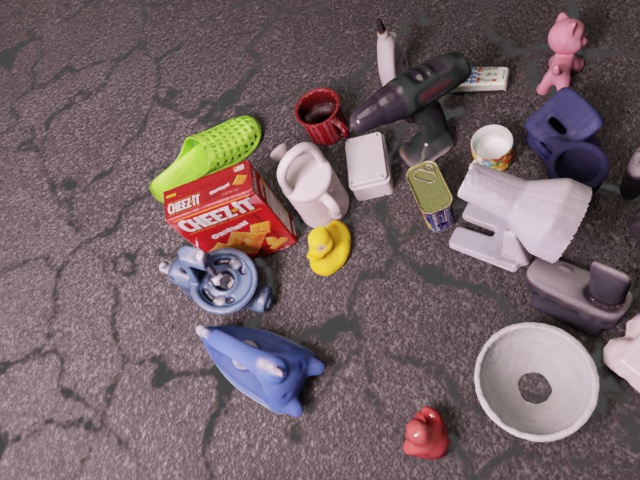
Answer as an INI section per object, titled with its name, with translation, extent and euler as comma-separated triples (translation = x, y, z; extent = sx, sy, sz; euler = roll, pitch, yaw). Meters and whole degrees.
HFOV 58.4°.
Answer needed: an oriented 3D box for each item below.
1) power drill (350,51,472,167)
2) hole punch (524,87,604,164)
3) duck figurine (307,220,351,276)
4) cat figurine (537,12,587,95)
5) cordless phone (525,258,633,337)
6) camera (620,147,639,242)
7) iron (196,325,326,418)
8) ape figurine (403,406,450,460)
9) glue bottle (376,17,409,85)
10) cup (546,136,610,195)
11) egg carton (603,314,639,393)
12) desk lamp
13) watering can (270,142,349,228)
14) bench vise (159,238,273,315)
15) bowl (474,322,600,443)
[power drill]
translation = 0.169, -0.217, 1.010
extent = 0.229, 0.209, 0.075
euler = -39, 59, -2
[hole punch]
translation = 0.413, -0.188, 0.977
extent = 0.101, 0.091, 0.108
euler = -32, 59, 3
[duck figurine]
translation = 0.009, 0.004, 1.031
extent = 0.077, 0.086, 0.105
euler = 19, 73, 27
[cat figurine]
translation = 0.436, -0.339, 1.027
extent = 0.067, 0.118, 0.128
euler = 16, 72, 26
[cordless phone]
translation = 0.371, 0.055, 0.819
extent = 0.147, 0.185, 0.094
euler = 24, 75, 28
[camera]
translation = 0.523, -0.067, 0.873
extent = 0.142, 0.101, 0.137
euler = 37, 81, 30
[iron]
translation = -0.129, 0.191, 0.957
extent = 0.257, 0.142, 0.119
euler = 20, 73, 27
[ape figurine]
translation = 0.151, 0.285, 0.840
extent = 0.078, 0.092, 0.076
euler = -40, 59, -2
[glue bottle]
translation = 0.134, -0.367, 1.117
extent = 0.037, 0.173, 0.078
euler = 13, 70, 25
[cup]
translation = 0.410, -0.109, 0.938
extent = 0.091, 0.095, 0.117
euler = -32, 59, 3
[egg carton]
translation = 0.478, 0.176, 0.789
extent = 0.107, 0.070, 0.150
euler = -44, 59, -5
[desk lamp]
translation = 0.294, -0.032, 0.872
extent = 0.202, 0.214, 0.118
euler = 21, 74, 27
[watering can]
translation = -0.026, -0.108, 1.036
extent = 0.172, 0.194, 0.101
euler = 22, 74, 27
[bench vise]
translation = -0.209, 0.068, 1.000
extent = 0.207, 0.220, 0.121
euler = -6, 63, 17
[bowl]
translation = 0.311, 0.209, 0.830
extent = 0.167, 0.075, 0.167
euler = -8, 63, 16
